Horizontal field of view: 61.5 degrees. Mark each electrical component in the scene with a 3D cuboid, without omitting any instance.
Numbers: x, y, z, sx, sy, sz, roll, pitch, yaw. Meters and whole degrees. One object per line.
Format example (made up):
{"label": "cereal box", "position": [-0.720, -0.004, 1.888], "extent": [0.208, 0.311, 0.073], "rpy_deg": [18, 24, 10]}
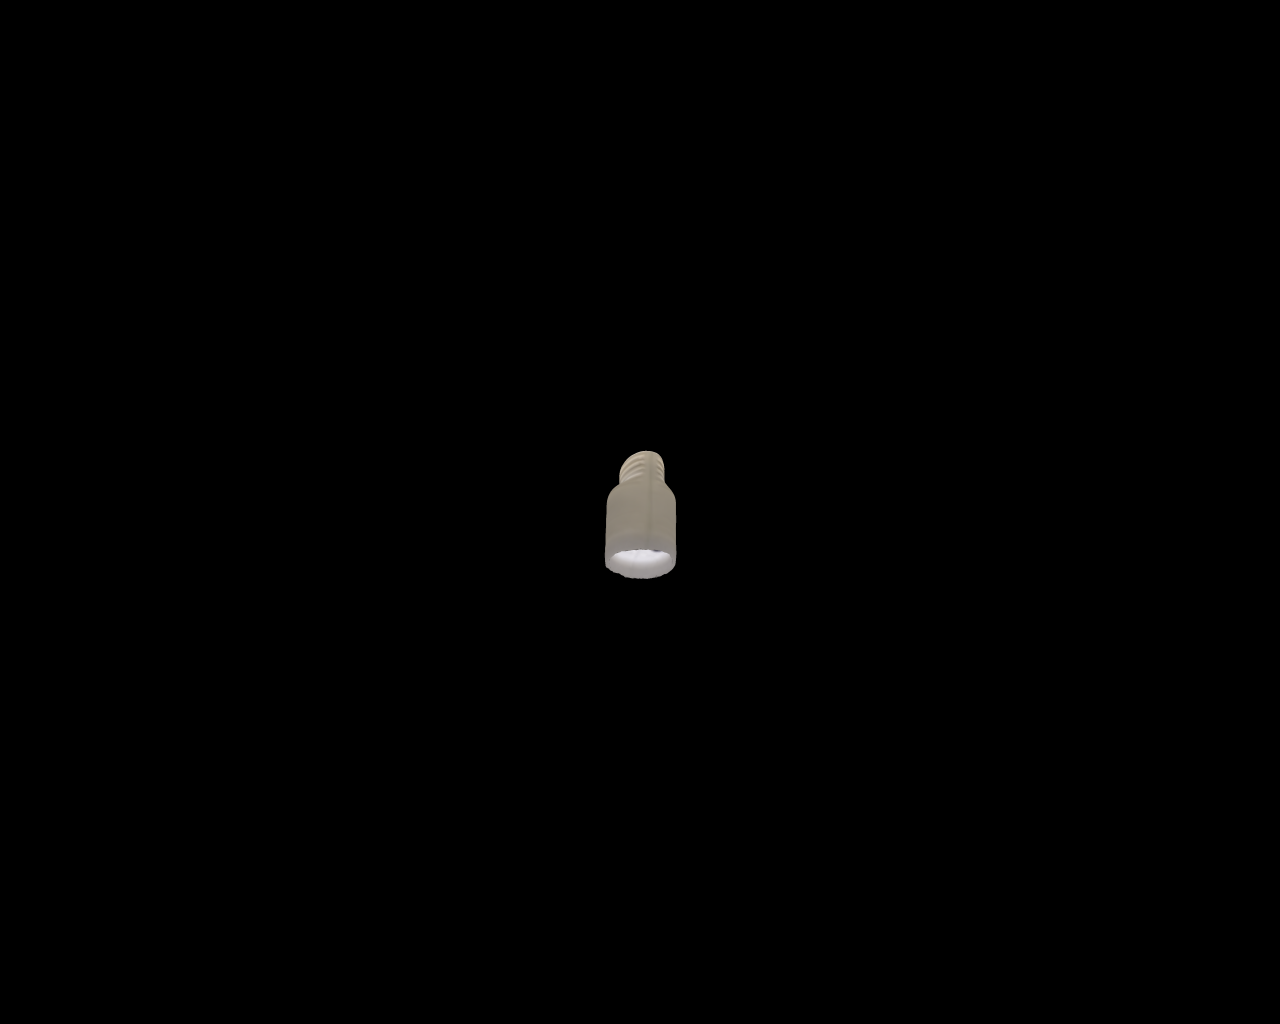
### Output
{"label": "electrical component", "position": [0.001, -0.003, 0.650], "extent": [0.043, 0.081, 0.043], "rpy_deg": [0, -31, 0]}
